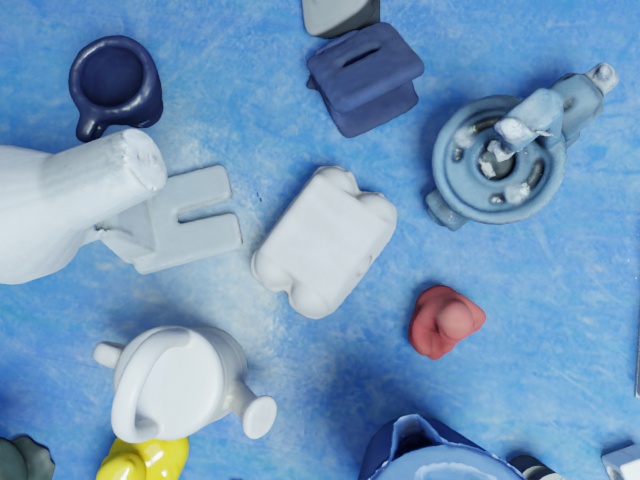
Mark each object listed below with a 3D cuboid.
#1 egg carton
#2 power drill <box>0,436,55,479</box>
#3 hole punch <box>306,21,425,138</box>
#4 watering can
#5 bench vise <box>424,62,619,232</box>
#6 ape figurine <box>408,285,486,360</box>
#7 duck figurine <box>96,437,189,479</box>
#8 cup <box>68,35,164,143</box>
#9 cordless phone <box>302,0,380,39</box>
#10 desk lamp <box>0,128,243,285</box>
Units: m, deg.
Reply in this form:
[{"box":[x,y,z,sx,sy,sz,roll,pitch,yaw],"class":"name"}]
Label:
[{"box":[0.005,0.002,0.593,0.107,0.069,0.150,35,84,9],"class":"egg carton"},{"box":[-0.347,0.244,0.506,0.229,0.208,0.075,-29,79,-1],"class":"power drill"},{"box":[0.044,-0.178,0.610,0.108,0.091,0.101,-27,80,-1],"class":"hole punch"},{"box":[-0.125,0.127,0.518,0.172,0.194,0.101,-3,80,4],"class":"watering can"},{"box":[0.185,-0.108,0.523,0.121,0.220,0.207,33,84,9],"class":"bench vise"},{"box":[0.125,0.080,0.560,0.077,0.092,0.076,-6,80,3],"class":"ape figurine"},{"box":[-0.182,0.223,0.561,0.104,0.086,0.077,-45,80,-4],"class":"duck figurine"},{"box":[-0.214,-0.147,0.620,0.091,0.095,0.118,24,83,8],"class":"cup"},{"box":[0.018,-0.310,0.586,0.094,0.185,0.147,-6,80,3],"class":"cordless phone"},{"box":[-0.200,-0.033,0.540,0.203,0.213,0.118,-16,80,1],"class":"desk lamp"}]
